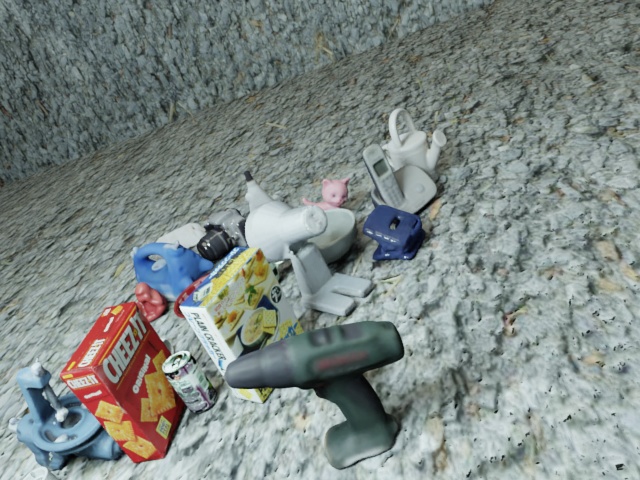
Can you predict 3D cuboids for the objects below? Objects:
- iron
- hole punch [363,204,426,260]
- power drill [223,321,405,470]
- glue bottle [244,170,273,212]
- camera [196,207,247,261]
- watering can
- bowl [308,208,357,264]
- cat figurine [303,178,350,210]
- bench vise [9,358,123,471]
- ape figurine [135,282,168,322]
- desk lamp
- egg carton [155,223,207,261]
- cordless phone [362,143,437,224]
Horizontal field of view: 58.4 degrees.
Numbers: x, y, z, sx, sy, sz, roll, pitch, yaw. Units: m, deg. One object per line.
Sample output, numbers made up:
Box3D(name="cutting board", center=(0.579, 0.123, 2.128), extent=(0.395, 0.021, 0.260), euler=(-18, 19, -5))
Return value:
Box3D(name="iron", center=(-0.392, 0.062, 1.401), extent=(0.257, 0.142, 0.119), euler=(-3, 34, 34))
Box3D(name="hole punch", center=(0.154, -0.020, 1.175), extent=(0.100, 0.091, 0.109), euler=(-3, 34, 34))
Box3D(name="power drill", center=(0.015, 0.204, 0.766), extent=(0.229, 0.209, 0.075), euler=(-24, 28, 1))
Box3D(name="glue bottle", center=(-0.155, -0.102, 1.469), extent=(0.078, 0.173, 0.037), euler=(-25, 28, -1))
Box3D(name="camera", center=(-0.262, -0.016, 1.479), extent=(0.137, 0.101, 0.142), euler=(-41, 32, -29))
Box3D(name="watering can", center=(0.220, -0.224, 1.368), extent=(0.172, 0.194, 0.101), euler=(-12, 30, 22))
Box3D(name="bowl", center=(0.012, 0.005, 1.260), extent=(0.167, 0.075, 0.167), euler=(-18, 28, 11))
Box3D(name="cat figurine", center=(0.020, -0.098, 1.385), extent=(0.127, 0.118, 0.067), euler=(-17, 29, 12))
Box3D(name="bench vise", center=(-0.458, 0.300, 0.955), extent=(0.207, 0.220, 0.121), euler=(-20, 28, 8))
Box3D(name="ape figurine", center=(-0.397, 0.139, 1.325), extent=(0.077, 0.092, 0.076), euler=(-5, 33, 32))
Box3D(name="desk lamp", center=(-0.027, 0.022, 1.109), extent=(0.202, 0.214, 0.118), euler=(7, 41, 44))
Box3D(name="egg carton", center=(-0.373, 0.015, 1.547), extent=(0.150, 0.069, 0.107), euler=(-28, 28, -7))
Box3D(name="cordless phone", center=(0.171, -0.145, 1.277), extent=(0.148, 0.185, 0.093), euler=(-38, 31, -25))
